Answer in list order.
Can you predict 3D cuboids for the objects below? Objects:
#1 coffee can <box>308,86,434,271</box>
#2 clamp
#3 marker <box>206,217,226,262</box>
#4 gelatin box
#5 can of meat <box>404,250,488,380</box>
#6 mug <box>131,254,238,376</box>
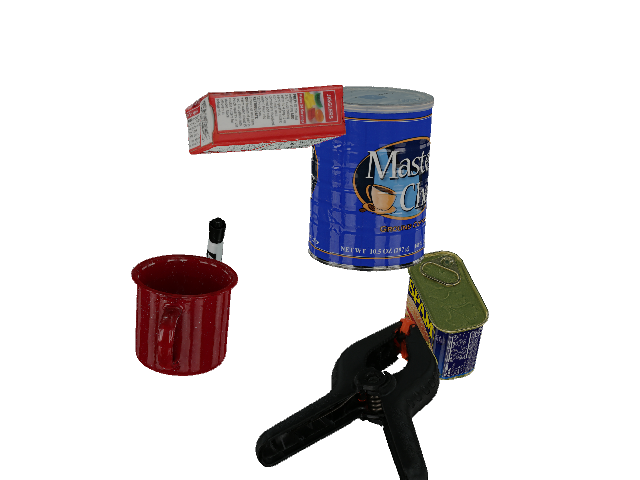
[{"bbox_3d":[0.042,-0.056,0.916,0.103,0.140,0.103,2,16,-1],"label":"coffee can"},{"bbox_3d":[0.046,0.117,0.758,0.120,0.039,0.171,19,41,25],"label":"clamp"},{"bbox_3d":[-0.120,0.023,1.204,0.020,0.121,0.020,6,40,-6],"label":"marker"},{"bbox_3d":[-0.033,-0.067,0.594,0.073,0.030,0.089,-5,3,-14],"label":"gelatin box"},{"bbox_3d":[0.121,0.076,1.060,0.057,0.102,0.084,-11,-43,-12],"label":"can of meat"},{"bbox_3d":[-0.123,0.071,0.935,0.093,0.081,0.117,6,21,1],"label":"mug"}]
